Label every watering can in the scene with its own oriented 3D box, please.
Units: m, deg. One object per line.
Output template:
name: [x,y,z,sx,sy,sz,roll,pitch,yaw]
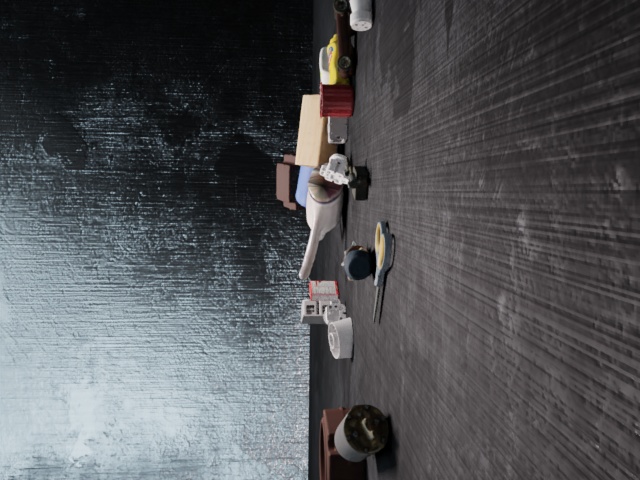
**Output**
watering can: [0.004,-0.074,1.469,0.104,0.356,0.219,12,-40,7]
